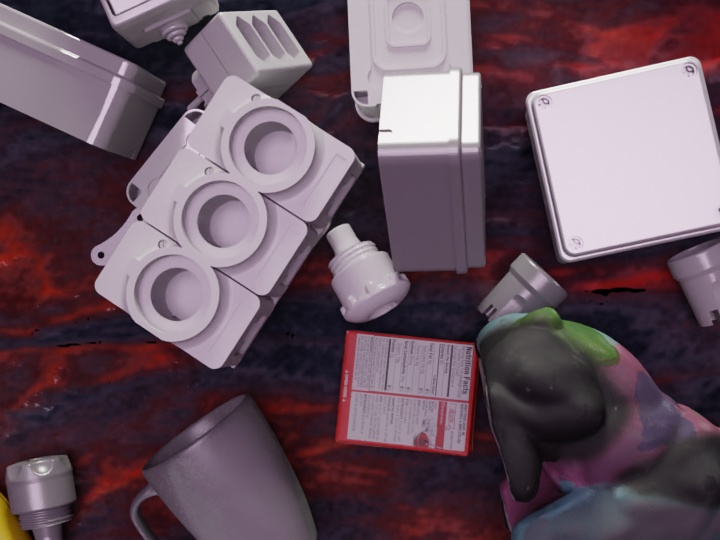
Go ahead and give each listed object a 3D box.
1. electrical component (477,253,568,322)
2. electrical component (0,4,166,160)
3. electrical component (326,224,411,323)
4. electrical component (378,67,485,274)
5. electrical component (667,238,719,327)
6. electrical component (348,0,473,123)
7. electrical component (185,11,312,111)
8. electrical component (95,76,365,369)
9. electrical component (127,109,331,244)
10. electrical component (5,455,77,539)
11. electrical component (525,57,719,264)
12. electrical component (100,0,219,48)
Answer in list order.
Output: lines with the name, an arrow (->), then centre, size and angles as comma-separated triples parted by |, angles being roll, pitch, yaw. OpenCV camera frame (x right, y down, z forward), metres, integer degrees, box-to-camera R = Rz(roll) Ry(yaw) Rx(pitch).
electrical component -> 0.103, 0.019, 0.690 | 0.040, 0.040, 0.046 | 44, 98, 6
electrical component -> -0.194, -0.123, 0.708 | 0.113, 0.078, 0.057 | 25, 92, 7
electrical component -> 0.000, 0.000, 0.700 | 0.048, 0.048, 0.062 | -31, 75, 4
electrical component -> 0.047, -0.058, 0.655 | 0.057, 0.113, 0.078 | -1, 50, 8
electrical component -> 0.222, 0.008, 0.679 | 0.040, 0.040, 0.046 | -24, 91, 4
electrical component -> 0.033, -0.156, 0.697 | 0.078, 0.057, 0.113 | -3, 87, 6
electrical component -> -0.084, -0.128, 0.708 | 0.077, 0.066, 0.047 | -37, 84, 32
electrical component -> -0.076, -0.027, 0.640 | 0.089, 0.062, 0.150 | 33, 91, 6
electrical component -> -0.084, -0.041, 0.703 | 0.113, 0.057, 0.078 | 39, 91, 6
electrical component -> -0.210, 0.156, 0.713 | 0.043, 0.043, 0.062 | -10, 87, 5
electrical component -> 0.168, -0.067, 0.679 | 0.109, 0.056, 0.108 | -12, 86, 5
electrical component -> -0.132, -0.184, 0.662 | 0.062, 0.061, 0.096 | -24, 87, 3
